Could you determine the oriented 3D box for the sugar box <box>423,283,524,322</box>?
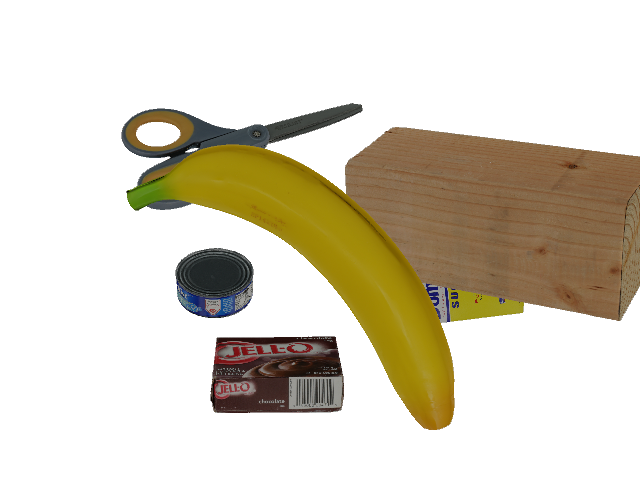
[{"bbox_3d":[0.163,0.046,1.247,0.175,0.093,0.048,-6,15,-32],"label":"sugar box"}]

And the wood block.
[{"bbox_3d":[0.130,-0.018,0.783,0.206,0.090,0.090,10,29,28],"label":"wood block"}]

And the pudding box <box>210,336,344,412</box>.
[{"bbox_3d":[-0.038,0.116,0.939,0.113,0.039,0.090,2,18,-4],"label":"pudding box"}]

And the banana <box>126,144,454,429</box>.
[{"bbox_3d":[0.001,0.011,0.529,0.198,0.070,0.037,38,22,1],"label":"banana"}]

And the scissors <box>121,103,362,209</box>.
[{"bbox_3d":[-0.069,-0.091,0.841,0.201,0.096,0.016,-34,-19,-28],"label":"scissors"}]

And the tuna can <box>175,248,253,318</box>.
[{"bbox_3d":[-0.117,0.047,1.181,0.086,0.034,0.086,2,36,-1],"label":"tuna can"}]
